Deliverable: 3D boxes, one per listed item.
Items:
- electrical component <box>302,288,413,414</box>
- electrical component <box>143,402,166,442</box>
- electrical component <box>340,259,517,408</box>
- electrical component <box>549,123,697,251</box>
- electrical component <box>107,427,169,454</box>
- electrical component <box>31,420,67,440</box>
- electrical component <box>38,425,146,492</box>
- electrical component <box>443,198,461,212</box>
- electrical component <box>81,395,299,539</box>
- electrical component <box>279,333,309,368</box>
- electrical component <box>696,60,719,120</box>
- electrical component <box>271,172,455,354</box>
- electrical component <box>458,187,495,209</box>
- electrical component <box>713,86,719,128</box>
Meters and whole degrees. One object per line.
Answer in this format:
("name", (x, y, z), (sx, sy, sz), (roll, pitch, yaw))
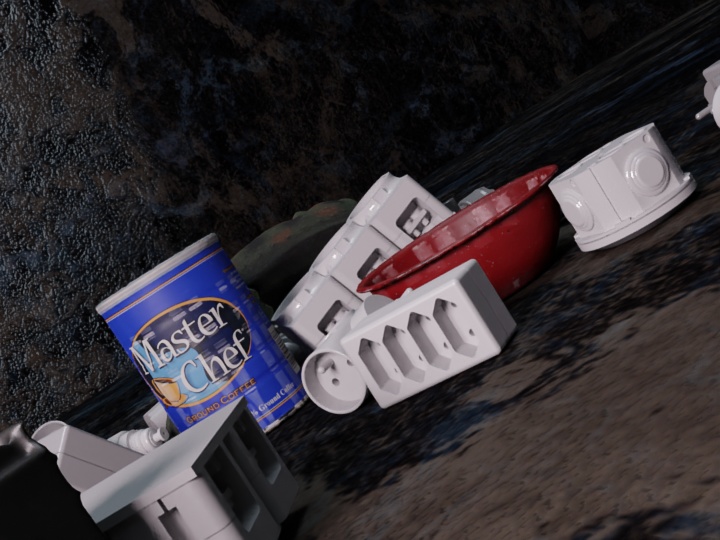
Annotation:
("electrical component", (0.008, 0.042, 0.673), (0.079, 0.044, 0.077), (-55, -8, 31))
("electrical component", (-0.180, 0.138, 1.038), (0.046, 0.040, 0.040), (-41, 8, -24))
("electrical component", (0.045, 0.030, 0.616), (0.083, 0.047, 0.076), (-30, 5, 30))
("electrical component", (0.161, -0.050, 0.663), (0.080, 0.051, 0.080), (-32, 4, 3))
("electrical component", (-0.200, 0.159, 0.938), (0.078, 0.040, 0.040), (-30, 5, 21))
("electrical component", (-0.261, 0.184, 0.952), (0.044, 0.077, 0.079), (5, 64, 22))
("electrical component", (-0.163, 0.148, 0.658), (0.047, 0.083, 0.075), (-29, 44, 39))
("electrical component", (0.088, -0.031, 0.881), (0.035, 0.061, 0.035), (-32, 6, 4))
("electrical component", (-0.123, 0.141, 0.481), (0.186, 0.060, 0.105), (-32, 5, 9))
("electrical component", (-0.055, 0.070, 0.911), (0.040, 0.040, 0.078), (-30, 5, 24))
("electrical component", (0.275, -0.130, 0.772), (0.077, 0.047, 0.066), (-34, 5, -14))
("electrical component", (0.000, 0.000, 0.861), (0.150, 0.062, 0.089), (-53, 9, -11))
("electrical component", (0.111, -0.050, 1.055), (0.062, 0.043, 0.043), (-36, 5, -19))
("electrical component", (0.256, -0.104, 0.675), (0.044, 0.044, 0.065), (-33, 9, -2))
